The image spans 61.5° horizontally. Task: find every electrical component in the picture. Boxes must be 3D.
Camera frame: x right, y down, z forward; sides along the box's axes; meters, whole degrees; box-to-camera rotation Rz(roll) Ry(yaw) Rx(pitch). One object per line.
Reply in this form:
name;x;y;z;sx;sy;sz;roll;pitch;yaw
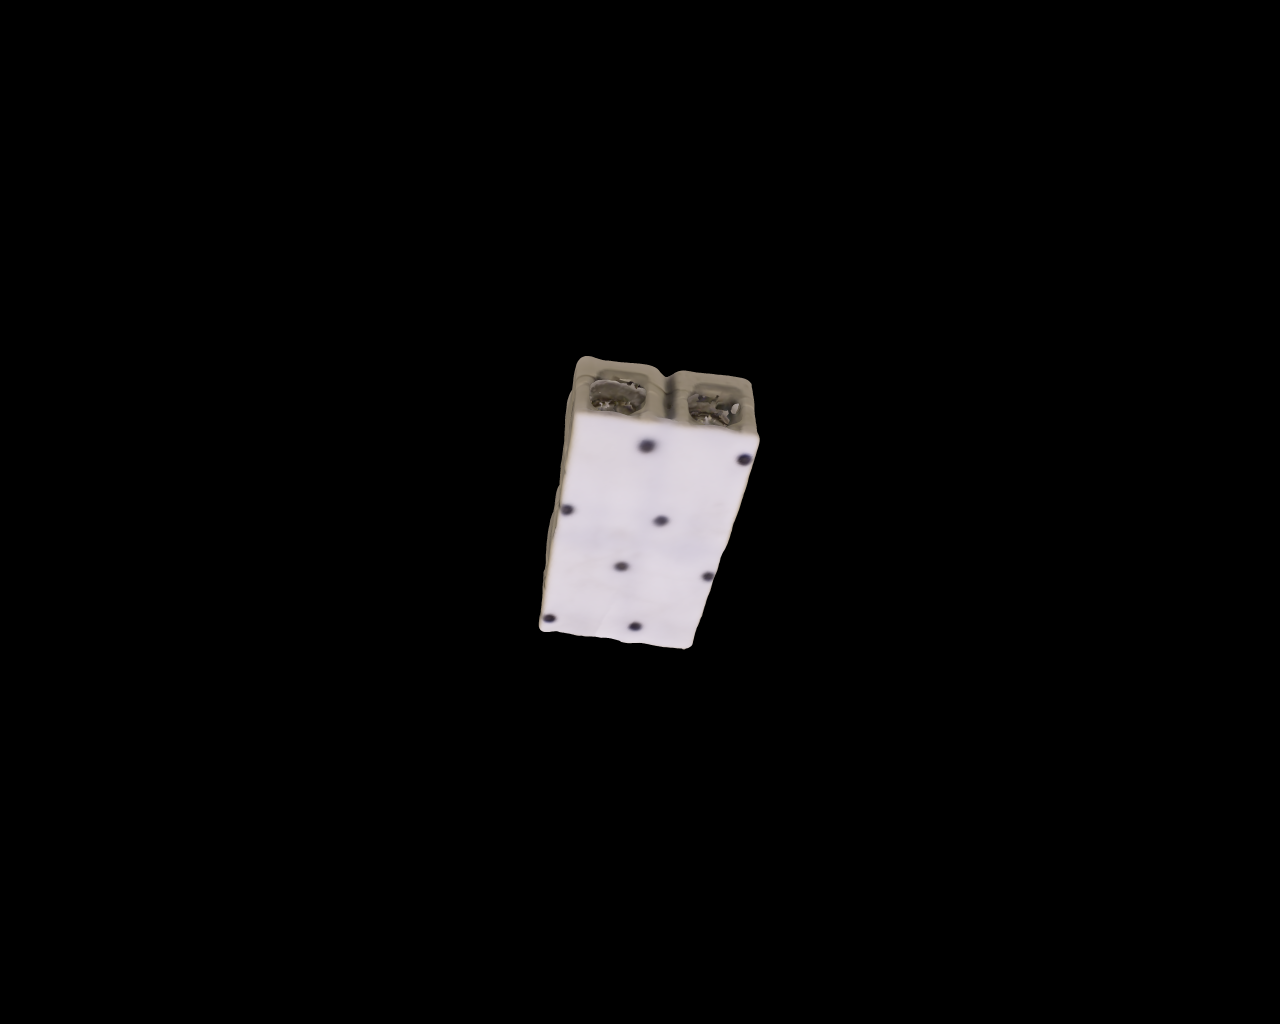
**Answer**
electrical component;0.001;-0.003;0.650;0.105;0.186;0.060;7;43;-7
